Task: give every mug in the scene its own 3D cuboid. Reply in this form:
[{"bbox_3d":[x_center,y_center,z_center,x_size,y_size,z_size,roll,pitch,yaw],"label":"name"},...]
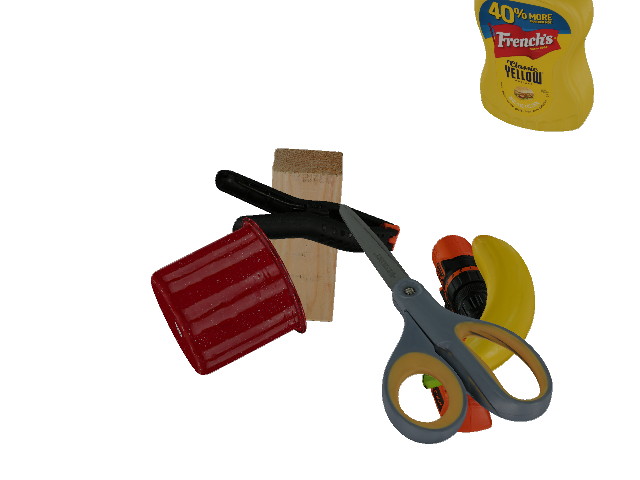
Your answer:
[{"bbox_3d":[-0.072,0.039,0.766,0.081,0.093,0.117,-27,26,-14],"label":"mug"}]

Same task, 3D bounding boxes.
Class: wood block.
[{"bbox_3d":[-0.021,-0.008,1.398,0.090,0.206,0.091,3,24,-1],"label":"wood block"}]

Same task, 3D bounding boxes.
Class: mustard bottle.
[{"bbox_3d":[0.176,-0.179,0.882,0.096,0.058,0.191,19,-35,27],"label":"mustard bottle"}]

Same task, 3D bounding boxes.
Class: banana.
[{"bbox_3d":[0.136,0.049,0.844,0.070,0.037,0.197,7,34,18],"label":"banana"}]

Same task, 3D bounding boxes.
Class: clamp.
[{"bbox_3d":[-0.012,-0.019,1.158,0.210,0.036,0.164,15,20,-11],"label":"clamp"}]

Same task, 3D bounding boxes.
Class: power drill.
[{"bbox_3d":[0.156,0.107,1.141,0.057,0.188,0.184,-2,24,-3],"label":"power drill"}]

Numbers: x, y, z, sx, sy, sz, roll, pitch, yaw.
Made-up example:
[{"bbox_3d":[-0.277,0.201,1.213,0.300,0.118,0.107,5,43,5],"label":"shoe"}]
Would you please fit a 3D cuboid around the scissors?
[{"bbox_3d":[0.041,0.045,0.603,0.096,0.016,0.202,-30,46,-25],"label":"scissors"}]
